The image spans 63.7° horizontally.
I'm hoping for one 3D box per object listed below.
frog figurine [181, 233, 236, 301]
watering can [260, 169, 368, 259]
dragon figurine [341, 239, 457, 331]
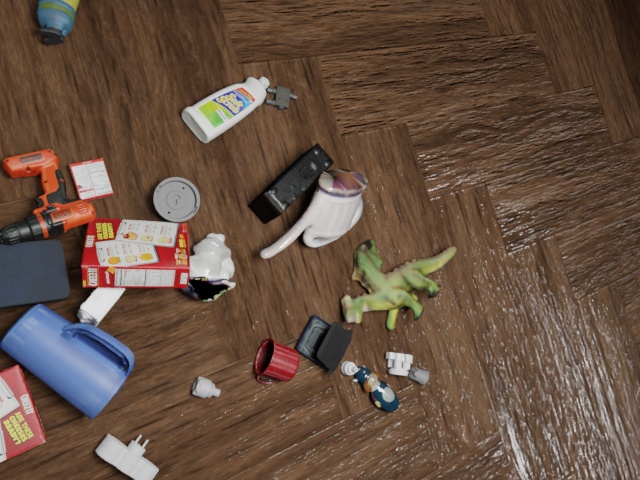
[{"bbox_3d":[-0.275,0.061,1.240,0.137,0.120,0.163,-1,46,-19],"label":"frog figurine"},{"bbox_3d":[0.004,-0.066,1.321,0.105,0.219,0.351,38,37,29],"label":"watering can"},{"bbox_3d":[0.207,0.095,1.463,0.242,0.120,0.417,43,64,-5],"label":"dragon figurine"}]
